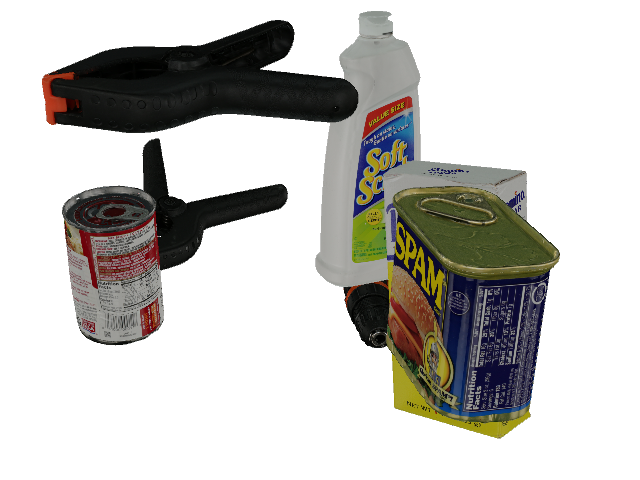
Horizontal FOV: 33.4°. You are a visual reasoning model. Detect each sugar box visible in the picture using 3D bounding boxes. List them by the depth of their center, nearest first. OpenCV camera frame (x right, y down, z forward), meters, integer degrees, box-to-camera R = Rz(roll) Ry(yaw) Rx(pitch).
[{"bbox_3d":[0.092,0.038,0.726,0.094,0.176,0.048,9,22,40],"label":"sugar box"}]

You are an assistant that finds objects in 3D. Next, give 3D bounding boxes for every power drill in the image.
[{"bbox_3d":[0.119,0.055,1.179,0.187,0.057,0.184,-3,28,-5],"label":"power drill"}]

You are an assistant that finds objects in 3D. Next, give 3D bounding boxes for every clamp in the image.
[{"bbox_3d":[-0.073,-0.096,0.620,0.171,0.039,0.120,-3,25,-12],"label":"clamp"},{"bbox_3d":[-0.153,-0.029,1.037,0.165,0.036,0.209,25,41,22],"label":"clamp"}]

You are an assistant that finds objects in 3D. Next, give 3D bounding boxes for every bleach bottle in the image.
[{"bbox_3d":[0.045,-0.087,1.004,0.102,0.251,0.068,-11,24,-22],"label":"bleach bottle"}]

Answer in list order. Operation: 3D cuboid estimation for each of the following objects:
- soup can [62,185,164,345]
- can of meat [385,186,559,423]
[{"bbox_3d":[-0.154,0.019,0.803,0.068,0.102,0.068,0,29,0],"label":"soup can"},{"bbox_3d":[0.070,0.030,0.527,0.057,0.084,0.102,-4,24,-15],"label":"can of meat"}]
